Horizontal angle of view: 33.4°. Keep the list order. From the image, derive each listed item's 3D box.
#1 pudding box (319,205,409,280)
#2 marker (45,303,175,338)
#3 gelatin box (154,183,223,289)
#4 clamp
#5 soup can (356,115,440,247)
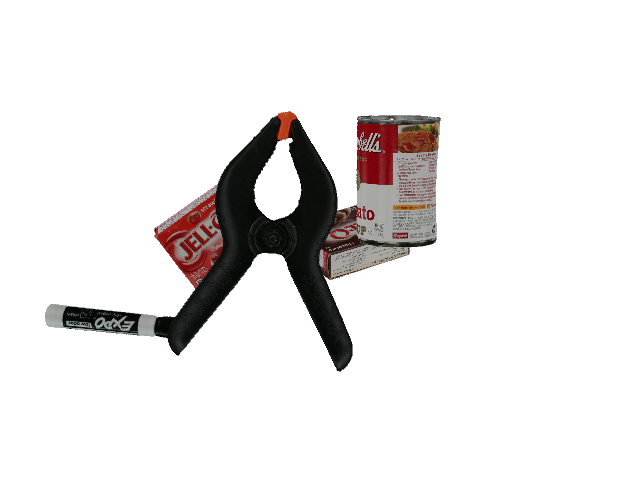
[{"bbox_3d":[0.033,-0.001,1.221,0.113,0.039,0.090,-19,30,-26],"label":"pudding box"},{"bbox_3d":[-0.161,0.065,0.854,0.121,0.020,0.020,5,1,12],"label":"marker"},{"bbox_3d":[-0.109,-0.005,1.064,0.089,0.073,0.030,-35,19,1],"label":"gelatin box"},{"bbox_3d":[-0.041,0.003,0.693,0.120,0.171,0.039,-3,2,-10],"label":"clamp"},{"bbox_3d":[0.063,-0.050,0.872,0.068,0.102,0.068,0,10,0],"label":"soup can"}]
